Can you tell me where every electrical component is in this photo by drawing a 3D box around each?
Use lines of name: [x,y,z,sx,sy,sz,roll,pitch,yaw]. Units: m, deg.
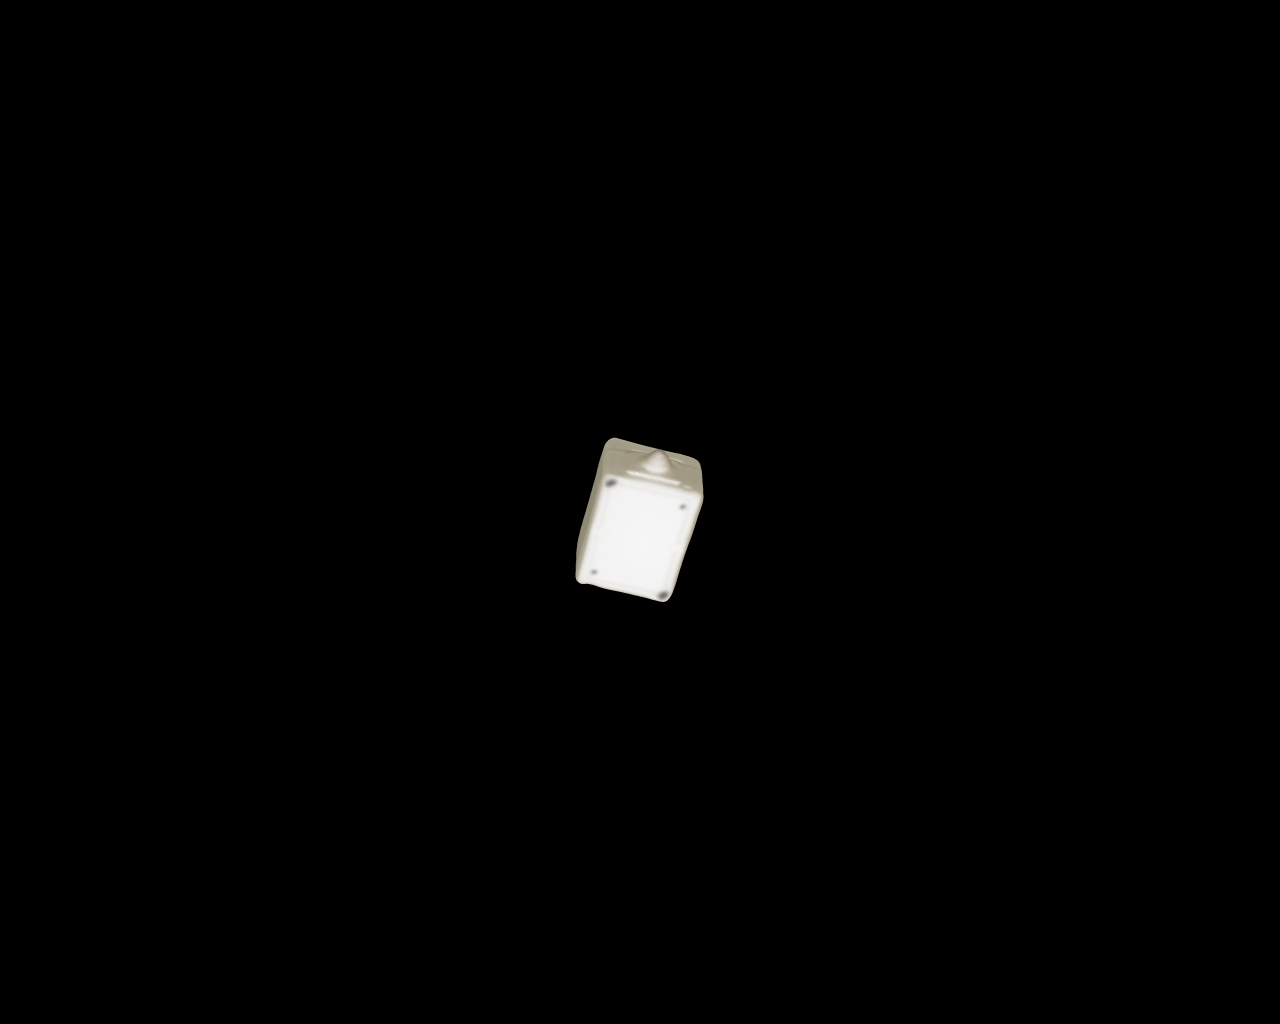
electrical component: [0.001,-0.003,0.650,0.062,0.096,0.061,13,28,-7]
